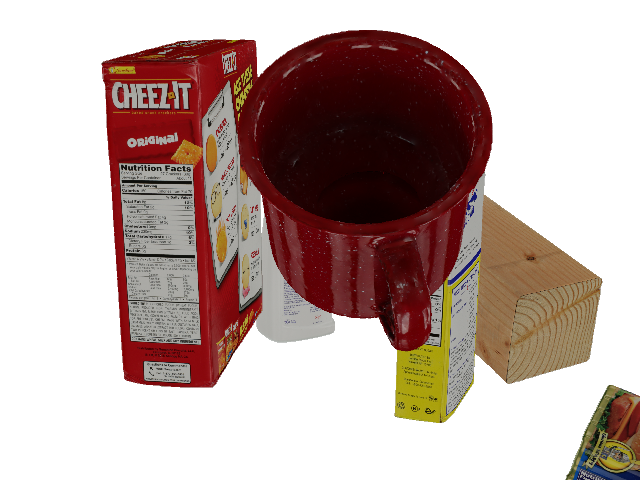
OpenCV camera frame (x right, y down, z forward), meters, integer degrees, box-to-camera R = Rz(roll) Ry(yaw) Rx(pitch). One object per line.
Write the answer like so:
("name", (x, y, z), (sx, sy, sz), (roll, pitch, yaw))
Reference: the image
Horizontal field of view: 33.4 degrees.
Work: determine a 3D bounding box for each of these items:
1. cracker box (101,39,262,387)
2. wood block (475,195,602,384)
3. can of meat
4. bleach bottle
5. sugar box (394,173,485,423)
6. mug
("cracker box", (-0.090, -0.026, 0.743), (0.072, 0.214, 0.164), (1, 15, 9))
("wood block", (0.156, 0.033, 0.996), (0.090, 0.090, 0.206), (-11, 30, -23))
("can of meat", (0.236, 0.162, 0.787), (0.084, 0.057, 0.102), (21, 40, 22))
("bleach bottle", (-0.024, -0.002, 1.325), (0.102, 0.251, 0.068), (-8, 22, -32))
("sugar box", (0.090, 0.040, 0.809), (0.048, 0.176, 0.093), (5, 16, 22))
("mug", (0.021, -0.011, 0.415), (0.093, 0.117, 0.081), (-15, -30, -6))
